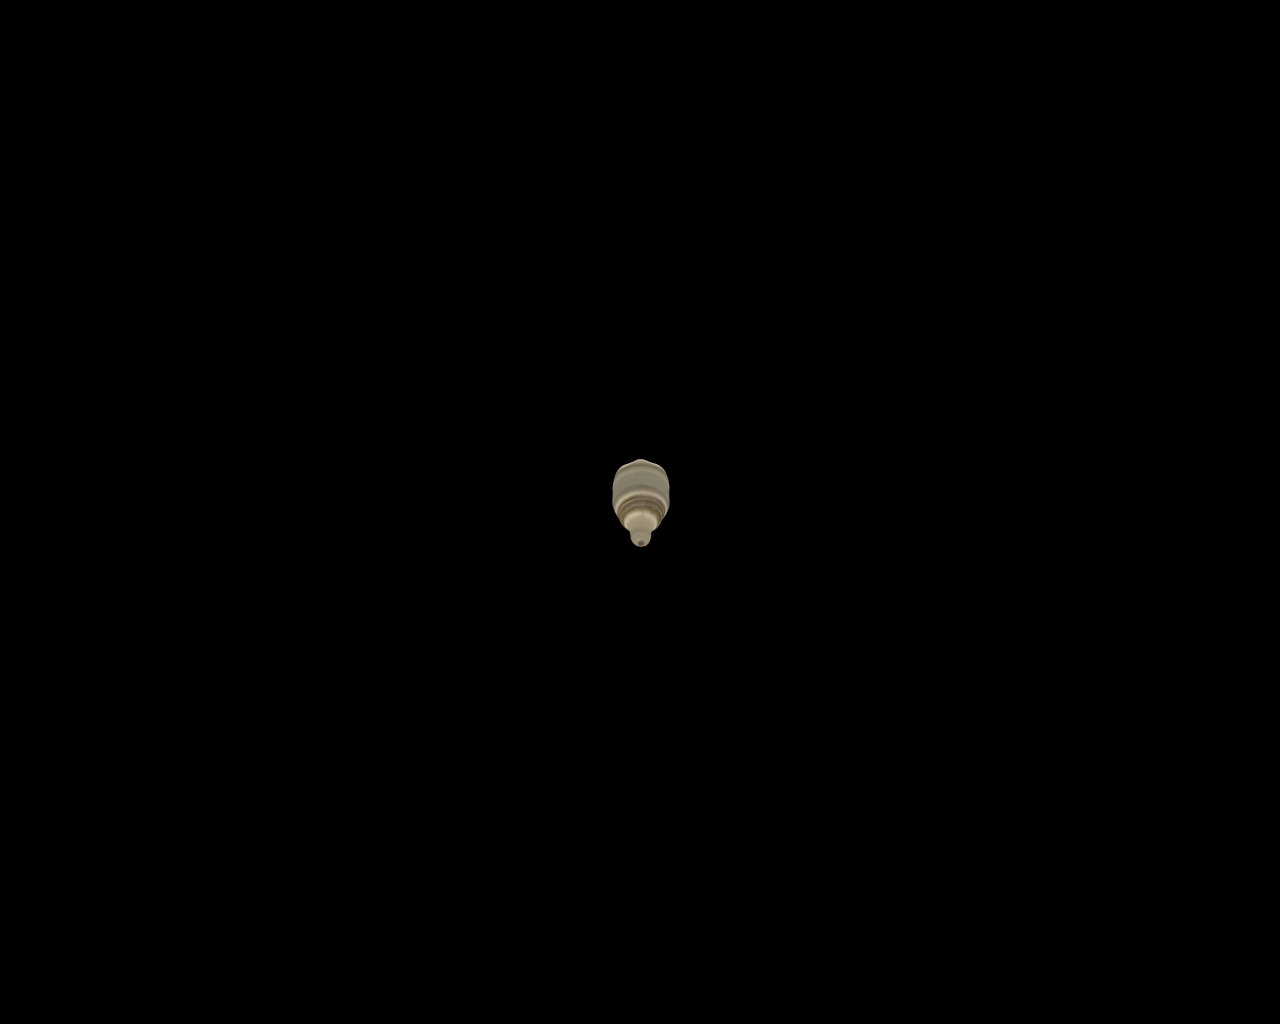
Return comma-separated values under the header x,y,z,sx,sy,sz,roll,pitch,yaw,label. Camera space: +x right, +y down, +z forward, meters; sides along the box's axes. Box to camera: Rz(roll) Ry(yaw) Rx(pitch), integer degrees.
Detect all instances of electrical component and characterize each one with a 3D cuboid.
x,y,z,sx,sy,sz,roll,pitch,yaw,label
0.001,-0.003,0.650,0.035,0.035,0.061,0,44,0,electrical component
